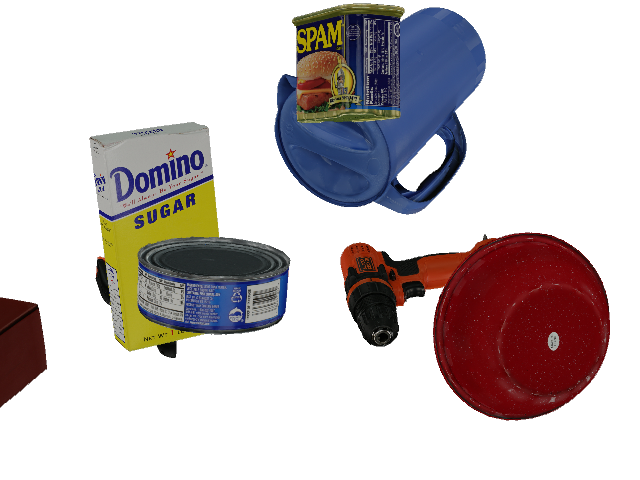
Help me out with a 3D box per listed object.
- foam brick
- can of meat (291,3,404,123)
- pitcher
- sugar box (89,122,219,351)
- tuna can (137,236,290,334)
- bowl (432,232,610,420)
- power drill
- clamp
[{"bbox_3d":[-0.230,0.078,0.717,0.053,0.051,0.078,8,28,24],"label":"foam brick"},{"bbox_3d":[0.021,-0.136,0.841,0.057,0.084,0.102,-2,4,-31],"label":"can of meat"},{"bbox_3d":[0.079,-0.139,1.096,0.145,0.149,0.242,10,37,35],"label":"pitcher"},{"bbox_3d":[-0.133,-0.004,0.888,0.093,0.176,0.048,-12,19,-25],"label":"sugar box"},{"bbox_3d":[-0.061,0.024,0.604,0.086,0.034,0.086,4,14,-1],"label":"tuna can"},{"bbox_3d":[0.177,0.076,0.874,0.162,0.162,0.055,0,7,-15],"label":"bowl"},{"bbox_3d":[0.120,0.052,1.173,0.187,0.057,0.184,-4,29,-5],"label":"power drill"},{"bbox_3d":[-0.180,0.067,1.175,0.210,0.036,0.164,20,22,26],"label":"clamp"}]
